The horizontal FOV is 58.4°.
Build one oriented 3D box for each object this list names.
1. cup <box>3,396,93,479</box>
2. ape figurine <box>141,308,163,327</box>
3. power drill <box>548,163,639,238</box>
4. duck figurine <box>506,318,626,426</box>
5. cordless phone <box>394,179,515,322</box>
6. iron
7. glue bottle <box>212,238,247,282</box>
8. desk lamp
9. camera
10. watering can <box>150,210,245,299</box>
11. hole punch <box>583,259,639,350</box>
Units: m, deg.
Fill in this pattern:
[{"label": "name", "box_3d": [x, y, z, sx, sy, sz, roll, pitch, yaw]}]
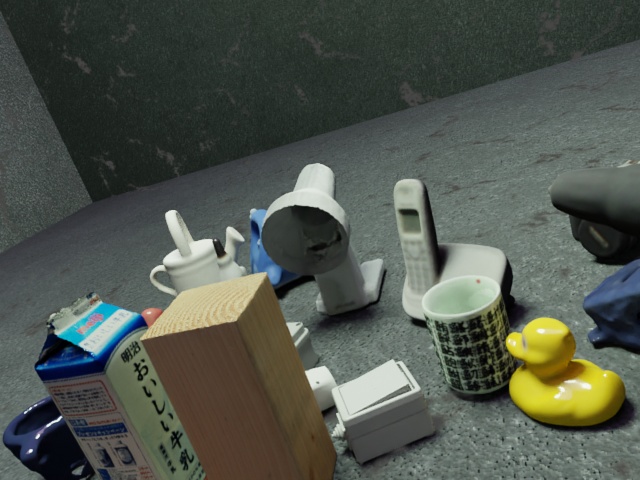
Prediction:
[{"label": "cup", "box_3d": [-0.301, 0.243, 0.656, 0.092, 0.095, 0.117, -21, 18, -6]}, {"label": "ape figurine", "box_3d": [-0.247, 0.147, 0.890, 0.076, 0.092, 0.077, -33, 22, -35]}, {"label": "power drill", "box_3d": [0.310, 0.034, 0.448, 0.228, 0.209, 0.076, -3, 24, 42]}, {"label": "duck figurine", "box_3d": [0.215, 0.112, 0.518, 0.078, 0.086, 0.104, -32, 22, -35]}, {"label": "cordless phone", "box_3d": [0.155, 0.013, 0.710, 0.094, 0.185, 0.147, -33, 22, -36]}, {"label": "iron", "box_3d": [-0.096, 0.000, 1.084, 0.119, 0.141, 0.257, -25, 18, -15]}, {"label": "glue bottle", "box_3d": [-0.121, 0.074, 0.838, 0.037, 0.173, 0.078, -15, 19, 15]}, {"label": "desk lamp", "box_3d": [0.008, 0.003, 0.849, 0.117, 0.214, 0.203, -14, 19, 17]}, {"label": "camera", "box_3d": [0.389, -0.041, 0.766, 0.137, 0.101, 0.142, -30, 21, -30]}, {"label": "watering can", "box_3d": [-0.222, 0.033, 1.035, 0.173, 0.194, 0.100, -28, 20, -24]}, {"label": "hole punch", "box_3d": [0.325, 0.052, 0.574, 0.109, 0.091, 0.100, -29, 20, -27]}]
